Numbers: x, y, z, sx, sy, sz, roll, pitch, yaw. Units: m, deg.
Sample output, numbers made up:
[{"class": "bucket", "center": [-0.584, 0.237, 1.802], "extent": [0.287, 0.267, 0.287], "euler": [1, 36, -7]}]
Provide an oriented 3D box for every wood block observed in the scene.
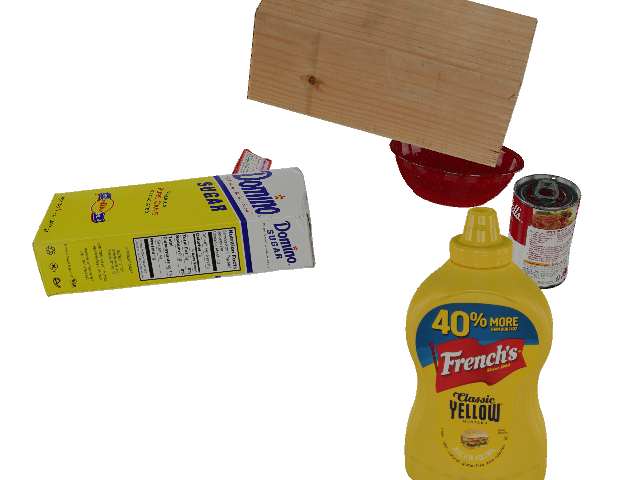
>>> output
[{"class": "wood block", "center": [0.056, -0.143, 0.846], "extent": [0.206, 0.090, 0.091], "euler": [16, -43, 6]}]

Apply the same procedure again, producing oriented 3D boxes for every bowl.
[{"class": "bowl", "center": [0.159, -0.081, 1.282], "extent": [0.162, 0.055, 0.162], "euler": [6, 23, -3]}]

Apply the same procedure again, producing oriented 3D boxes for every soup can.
[{"class": "soup can", "center": [0.231, -0.009, 1.112], "extent": [0.068, 0.102, 0.068], "euler": [0, 34, 0]}]

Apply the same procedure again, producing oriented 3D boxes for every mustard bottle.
[{"class": "mustard bottle", "center": [0.105, 0.072, 0.711], "extent": [0.096, 0.192, 0.058], "euler": [3, 17, 12]}]

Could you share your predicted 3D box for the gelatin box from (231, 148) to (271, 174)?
[{"class": "gelatin box", "center": [-0.075, -0.030, 0.930], "extent": [0.030, 0.073, 0.089], "euler": [25, 27, -8]}]

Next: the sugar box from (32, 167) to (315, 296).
[{"class": "sugar box", "center": [-0.095, -0.009, 0.714], "extent": [0.176, 0.048, 0.093], "euler": [-9, 24, -1]}]
